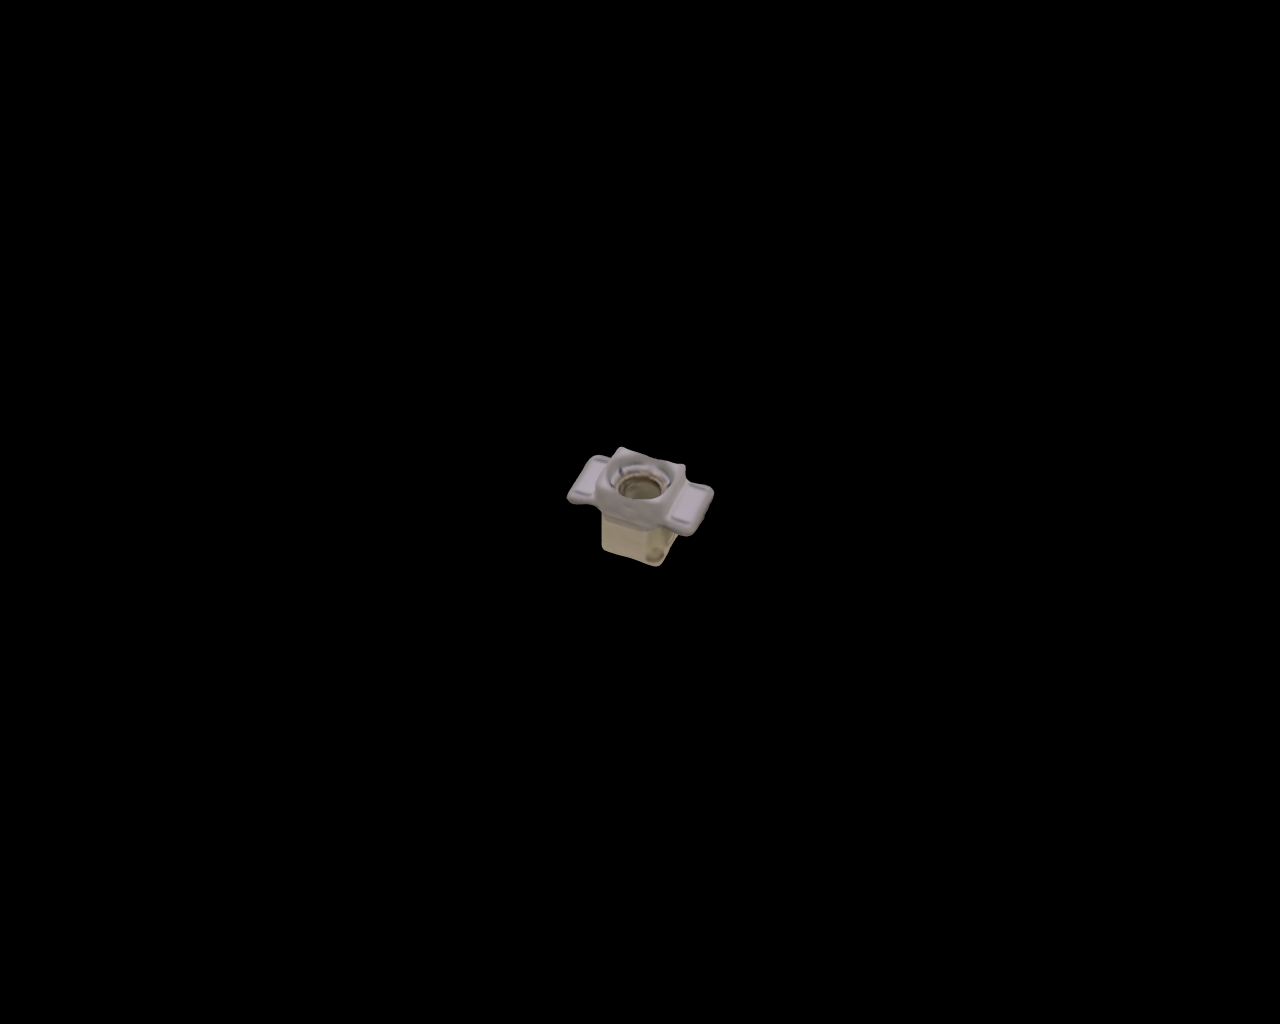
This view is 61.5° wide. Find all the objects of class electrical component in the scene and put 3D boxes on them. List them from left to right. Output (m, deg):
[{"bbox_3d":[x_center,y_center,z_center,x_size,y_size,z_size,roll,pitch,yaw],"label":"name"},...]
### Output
[{"bbox_3d":[0.001,-0.003,0.650,0.081,0.063,0.042,17,48,16],"label":"electrical component"}]
